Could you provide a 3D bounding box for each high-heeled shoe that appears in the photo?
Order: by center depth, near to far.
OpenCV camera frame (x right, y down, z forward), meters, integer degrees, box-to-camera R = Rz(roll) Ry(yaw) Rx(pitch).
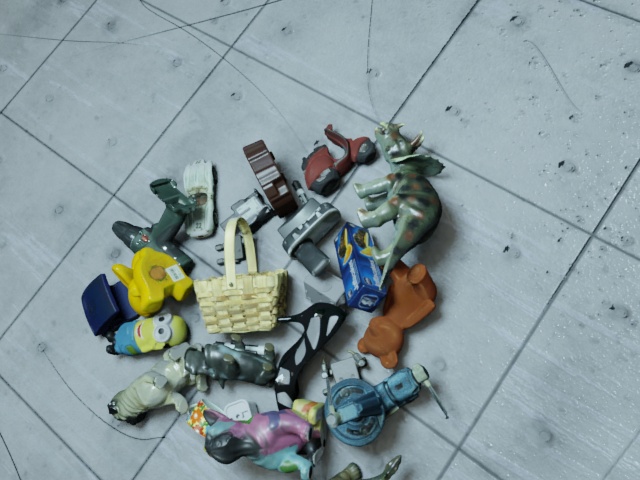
[{"bbox_3d":[-0.016,0.247,1.076,0.145,0.086,0.248,-1,96,6],"label":"high-heeled shoe"}]

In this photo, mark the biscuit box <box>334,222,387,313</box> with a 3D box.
[{"bbox_3d":[0.079,0.051,1.083,0.062,0.059,0.203,-55,28,30],"label":"biscuit box"}]

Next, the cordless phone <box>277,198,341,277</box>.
[{"bbox_3d":[-0.001,-0.004,1.116,0.146,0.088,0.184,-43,27,-2],"label":"cordless phone"}]

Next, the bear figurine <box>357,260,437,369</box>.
[{"bbox_3d":[0.141,0.142,1.065,0.196,0.131,0.120,-49,38,-10],"label":"bear figurine"}]

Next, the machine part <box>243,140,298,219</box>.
[{"bbox_3d":[-0.107,-0.135,1.191,0.056,0.179,0.179,-27,68,0],"label":"machine part"}]

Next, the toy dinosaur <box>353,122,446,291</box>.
[{"bbox_3d":[0.175,-0.070,1.072,0.192,0.131,0.405,-22,44,15],"label":"toy dinosaur"}]

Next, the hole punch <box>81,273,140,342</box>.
[{"bbox_3d":[-0.492,0.149,1.229,0.116,0.092,0.142,-33,71,5],"label":"hole punch"}]

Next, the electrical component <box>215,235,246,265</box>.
[{"bbox_3d":[-0.195,0.023,1.235,0.094,0.021,0.063,-14,69,7],"label":"electrical component"}]

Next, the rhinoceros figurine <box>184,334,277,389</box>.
[{"bbox_3d":[-0.180,0.253,1.101,0.190,0.112,0.073,11,41,-10],"label":"rhinoceros figurine"}]

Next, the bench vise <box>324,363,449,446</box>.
[{"bbox_3d":[0.090,0.297,0.970,0.224,0.240,0.129,-25,71,21],"label":"bench vise"}]

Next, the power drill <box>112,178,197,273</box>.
[{"bbox_3d":[-0.374,-0.036,1.224,0.232,0.086,0.207,38,115,14],"label":"power drill"}]

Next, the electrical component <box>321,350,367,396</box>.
[{"bbox_3d":[0.047,0.266,1.084,0.102,0.045,0.078,-13,68,9],"label":"electrical component"}]

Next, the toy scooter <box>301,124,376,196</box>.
[{"bbox_3d":[0.025,-0.194,1.229,0.184,0.075,0.135,-37,68,-4],"label":"toy scooter"}]

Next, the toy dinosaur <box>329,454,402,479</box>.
[{"bbox_3d":[-0.064,0.492,0.953,0.471,0.198,0.105,-28,65,1],"label":"toy dinosaur"}]

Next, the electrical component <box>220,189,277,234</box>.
[{"bbox_3d":[-0.169,-0.054,1.240,0.119,0.047,0.075,-42,68,-3],"label":"electrical component"}]

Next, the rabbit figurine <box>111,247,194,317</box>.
[{"bbox_3d":[-0.384,0.104,1.179,0.162,0.173,0.122,45,47,7],"label":"rabbit figurine"}]

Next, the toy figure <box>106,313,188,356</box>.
[{"bbox_3d":[-0.380,0.209,1.186,0.180,0.089,0.082,-18,82,16],"label":"toy figure"}]

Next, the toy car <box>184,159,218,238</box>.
[{"bbox_3d":[-0.285,-0.101,1.279,0.074,0.056,0.201,-9,71,10],"label":"toy car"}]

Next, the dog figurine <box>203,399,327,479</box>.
[{"bbox_3d":[-0.108,0.358,1.001,0.219,0.191,0.108,4,98,14],"label":"dog figurine"}]

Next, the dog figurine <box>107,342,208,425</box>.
[{"bbox_3d":[-0.348,0.301,1.149,0.191,0.172,0.121,-21,102,32],"label":"dog figurine"}]
